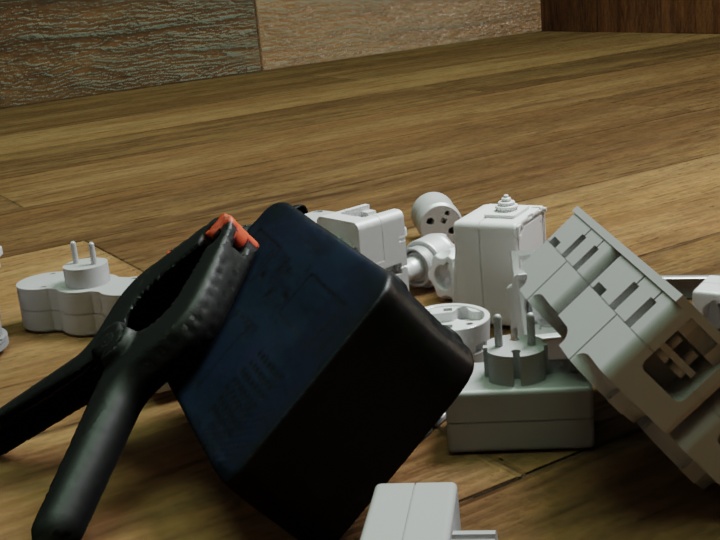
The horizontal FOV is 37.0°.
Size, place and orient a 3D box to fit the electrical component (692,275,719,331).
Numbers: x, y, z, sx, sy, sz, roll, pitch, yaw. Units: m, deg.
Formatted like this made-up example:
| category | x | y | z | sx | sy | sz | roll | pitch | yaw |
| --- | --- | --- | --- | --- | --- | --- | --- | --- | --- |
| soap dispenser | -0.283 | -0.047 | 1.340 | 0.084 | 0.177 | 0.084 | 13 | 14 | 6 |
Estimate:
| category | x | y | z | sx | sy | sz | roll | pitch | yaw |
| --- | --- | --- | --- | --- | --- | --- | --- | --- | --- |
| electrical component | 0.278 | 0.029 | 0.729 | 0.083 | 0.047 | 0.076 | 6 | 20 | 33 |

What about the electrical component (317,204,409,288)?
| category | x | y | z | sx | sy | sz | roll | pitch | yaw |
| --- | --- | --- | --- | --- | --- | --- | --- | --- | --- |
| electrical component | 0.000 | 0.000 | 0.836 | 0.056 | 0.089 | 0.050 | -18 | 21 | -38 |

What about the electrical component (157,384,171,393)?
| category | x | y | z | sx | sy | sz | roll | pitch | yaw |
| --- | --- | --- | --- | --- | --- | --- | --- | --- | --- |
| electrical component | -0.124 | 0.049 | 0.755 | 0.096 | 0.061 | 0.062 | -12 | 18 | -24 |

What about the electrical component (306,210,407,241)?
| category | x | y | z | sx | sy | sz | roll | pitch | yaw |
| --- | --- | --- | --- | --- | --- | --- | --- | --- | --- |
| electrical component | -0.031 | -0.010 | 0.938 | 0.109 | 0.056 | 0.109 | 9 | 21 | 39 |

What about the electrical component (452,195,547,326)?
| category | x | y | z | sx | sy | sz | roll | pitch | yaw |
| --- | --- | --- | --- | --- | --- | --- | --- | --- | --- |
| electrical component | 0.107 | -0.012 | 0.831 | 0.061 | 0.096 | 0.062 | 4 | 19 | 30 |

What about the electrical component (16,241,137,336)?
| category | x | y | z | sx | sy | sz | roll | pitch | yaw |
| --- | --- | --- | --- | --- | --- | --- | --- | --- | --- |
| electrical component | -0.225 | 0.012 | 0.892 | 0.138 | 0.073 | 0.052 | 3 | 18 | 25 |

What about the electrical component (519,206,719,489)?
| category | x | y | z | sx | sy | sz | roll | pitch | yaw |
| --- | --- | --- | --- | --- | --- | --- | --- | --- | --- |
| electrical component | 0.158 | 0.041 | 0.595 | 0.060 | 0.105 | 0.186 | -45 | 14 | 9 |

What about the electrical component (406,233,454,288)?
| category | x | y | z | sx | sy | sz | roll | pitch | yaw |
| --- | --- | --- | --- | --- | --- | --- | --- | --- | --- |
| electrical component | 0.054 | -0.005 | 0.920 | 0.043 | 0.043 | 0.062 | 9 | 22 | 40 |

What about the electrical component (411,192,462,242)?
| category | x | y | z | sx | sy | sz | roll | pitch | yaw |
| --- | --- | --- | --- | --- | --- | --- | --- | --- | --- |
| electrical component | 0.076 | -0.050 | 1.065 | 0.045 | 0.045 | 0.055 | -6 | 17 | -3 |

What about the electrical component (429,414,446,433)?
| category | x | y | z | sx | sy | sz | roll | pitch | yaw |
| --- | --- | --- | --- | --- | --- | --- | --- | --- | --- |
| electrical component | 0.020 | 0.067 | 0.659 | 0.057 | 0.058 | 0.078 | 8 | 21 | 30 |

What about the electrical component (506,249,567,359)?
| category | x | y | z | sx | sy | sz | roll | pitch | yaw |
| --- | --- | --- | --- | --- | --- | --- | --- | --- | --- |
| electrical component | 0.127 | 0.026 | 0.747 | 0.042 | 0.081 | 0.064 | -5 | -6 | -2 |

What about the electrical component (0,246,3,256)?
| category | x | y | z | sx | sy | sz | roll | pitch | yaw |
| --- | --- | --- | --- | --- | --- | --- | --- | --- | --- |
| electrical component | -0.336 | -0.012 | 0.849 | 0.078 | 0.057 | 0.113 | -6 | 16 | -2 |

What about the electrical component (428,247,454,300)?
| category | x | y | z | sx | sy | sz | roll | pitch | yaw |
| --- | --- | --- | --- | --- | --- | --- | --- | --- | --- |
| electrical component | 0.091 | -0.001 | 0.894 | 0.062 | 0.043 | 0.043 | -16 | 19 | -37 |

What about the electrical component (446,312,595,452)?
| category | x | y | z | sx | sy | sz | roll | pitch | yaw |
| --- | --- | --- | --- | --- | --- | --- | --- | --- | --- |
| electrical component | 0.091 | 0.061 | 0.625 | 0.083 | 0.075 | 0.047 | -3 | 16 | 7 |

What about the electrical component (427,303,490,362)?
| category | x | y | z | sx | sy | sz | roll | pitch | yaw |
| --- | --- | --- | --- | --- | --- | --- | --- | --- | --- |
| electrical component | 0.060 | 0.053 | 0.713 | 0.055 | 0.047 | 0.055 | -5 | 16 | 1 |

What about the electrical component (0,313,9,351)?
| category | x | y | z | sx | sy | sz | roll | pitch | yaw |
| --- | --- | --- | --- | --- | --- | --- | --- | --- | --- |
| electrical component | -0.322 | 0.045 | 0.849 | 0.080 | 0.051 | 0.080 | -5 | 16 | 1 |

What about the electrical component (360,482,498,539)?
| category | x | y | z | sx | sy | sz | roll | pitch | yaw |
| --- | --- | --- | --- | --- | --- | --- | --- | --- | --- |
| electrical component | 0.040 | 0.129 | 0.455 | 0.076 | 0.047 | 0.083 | -3 | 16 | 10 |
